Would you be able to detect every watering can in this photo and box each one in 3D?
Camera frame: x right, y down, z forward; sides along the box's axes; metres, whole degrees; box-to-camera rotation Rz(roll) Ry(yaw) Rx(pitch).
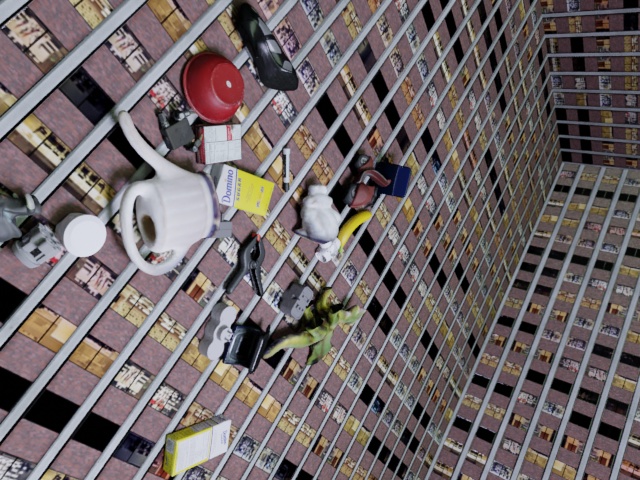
[{"bbox_3d":[-0.316,-0.099,1.080,0.226,0.104,0.343,-19,115,-48],"label":"watering can"}]

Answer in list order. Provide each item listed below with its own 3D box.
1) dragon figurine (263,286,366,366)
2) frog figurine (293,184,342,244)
[{"bbox_3d":[-0.009,0.302,1.592,0.416,0.123,0.237,-33,134,-31],"label":"dragon figurine"},{"bbox_3d":[0.004,-0.074,1.478,0.137,0.124,0.158,12,104,-33],"label":"frog figurine"}]
